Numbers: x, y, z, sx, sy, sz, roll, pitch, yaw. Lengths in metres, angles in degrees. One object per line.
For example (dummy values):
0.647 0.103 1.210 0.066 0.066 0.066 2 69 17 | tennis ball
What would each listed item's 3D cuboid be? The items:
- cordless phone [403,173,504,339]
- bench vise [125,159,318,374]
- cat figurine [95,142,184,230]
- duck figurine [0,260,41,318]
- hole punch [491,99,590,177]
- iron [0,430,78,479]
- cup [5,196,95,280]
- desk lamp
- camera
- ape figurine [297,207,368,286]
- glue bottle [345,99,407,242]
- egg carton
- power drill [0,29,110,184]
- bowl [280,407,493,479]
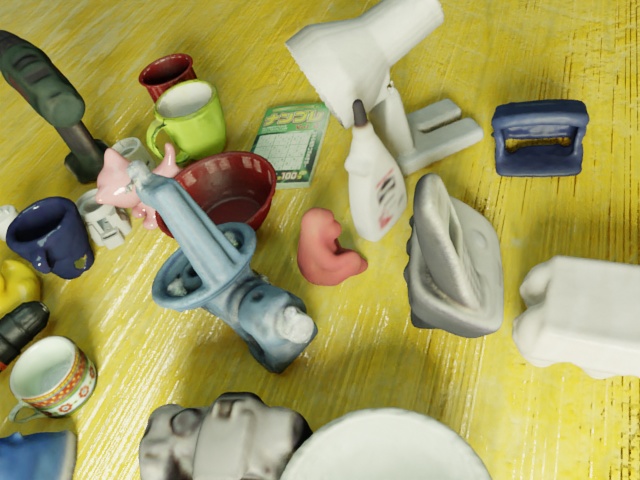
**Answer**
0.121 -0.009 0.533 0.094 0.185 0.147 -4 48 15 | cordless phone
-0.090 0.018 0.554 0.206 0.220 0.121 9 52 26 | bench vise
-0.237 -0.079 0.763 0.128 0.118 0.067 -38 48 -17 | cat figurine
-0.405 0.059 0.714 0.077 0.086 0.104 -10 46 9 | duck figurine
0.254 -0.136 0.672 0.108 0.091 0.101 1 49 19 | hole punch
-0.314 0.251 0.468 0.118 0.142 0.258 6 51 23 | iron
-0.329 0.015 0.723 0.091 0.095 0.117 -22 46 -2 | cup
0.080 -0.187 0.691 0.203 0.214 0.117 -25 46 -5 | desk lamp
-0.084 0.203 0.465 0.143 0.101 0.137 -6 47 13 | camera
0.006 0.002 0.626 0.076 0.092 0.077 -18 46 1 | ape figurine
0.056 -0.080 0.628 0.037 0.173 0.078 19 57 32 | glue bottle
0.249 0.071 0.498 0.150 0.069 0.107 7 51 24 | egg carton
-0.396 -0.195 0.859 0.076 0.209 0.228 -40 49 -18 | power drill
0.050 0.216 0.427 0.167 0.075 0.167 -9 47 10 | bowl
